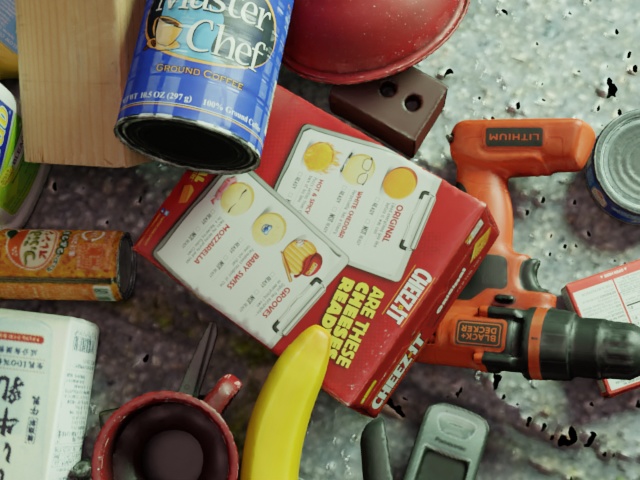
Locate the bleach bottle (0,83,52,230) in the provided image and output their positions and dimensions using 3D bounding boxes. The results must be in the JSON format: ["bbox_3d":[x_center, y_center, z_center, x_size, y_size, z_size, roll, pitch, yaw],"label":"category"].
[{"bbox_3d":[-0.261,-0.075,0.741,0.068,0.251,0.102,21,82,8],"label":"bleach bottle"}]

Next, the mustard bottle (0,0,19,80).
[{"bbox_3d":[-0.237,-0.188,0.855,0.096,0.058,0.191,40,85,-3],"label":"mustard bottle"}]

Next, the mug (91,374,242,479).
[{"bbox_3d":[-0.092,0.139,0.713,0.093,0.081,0.117,34,82,4],"label":"mug"}]

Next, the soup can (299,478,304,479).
[{"bbox_3d":[-0.028,0.201,0.749,0.068,0.102,0.068,-1,80,4],"label":"soup can"}]

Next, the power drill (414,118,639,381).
[{"bbox_3d":[0.153,0.007,0.772,0.185,0.057,0.187,3,77,23],"label":"power drill"}]

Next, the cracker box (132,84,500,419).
[{"bbox_3d":[-0.005,0.001,0.770,0.214,0.072,0.164,33,87,26],"label":"cracker box"}]

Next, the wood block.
[{"bbox_3d":[-0.163,-0.163,0.786,0.091,0.090,0.206,5,104,20],"label":"wood block"}]

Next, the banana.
[{"bbox_3d":[-0.019,0.155,0.682,0.070,0.037,0.198,-6,81,10],"label":"banana"}]

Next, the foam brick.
[{"bbox_3d":[0.053,-0.109,0.822,0.078,0.051,0.053,31,83,9],"label":"foam brick"}]

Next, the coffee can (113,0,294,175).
[{"bbox_3d":[-0.077,-0.128,0.741,0.103,0.103,0.140,9,76,6],"label":"coffee can"}]

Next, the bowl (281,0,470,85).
[{"bbox_3d":[0.030,-0.194,0.802,0.162,0.055,0.162,-10,51,13],"label":"bowl"}]

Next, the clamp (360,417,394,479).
[{"bbox_3d":[0.052,0.229,0.690,0.165,0.036,0.210,34,72,15],"label":"clamp"}]

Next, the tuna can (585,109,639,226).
[{"bbox_3d":[0.246,-0.055,0.806,0.086,0.034,0.086,-1,80,4],"label":"tuna can"}]

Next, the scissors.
[{"bbox_3d":[-0.096,0.167,0.759,0.096,0.016,0.201,34,84,6],"label":"scissors"}]

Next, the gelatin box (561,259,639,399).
[{"bbox_3d":[0.229,0.064,0.789,0.073,0.030,0.089,-19,78,0],"label":"gelatin box"}]
